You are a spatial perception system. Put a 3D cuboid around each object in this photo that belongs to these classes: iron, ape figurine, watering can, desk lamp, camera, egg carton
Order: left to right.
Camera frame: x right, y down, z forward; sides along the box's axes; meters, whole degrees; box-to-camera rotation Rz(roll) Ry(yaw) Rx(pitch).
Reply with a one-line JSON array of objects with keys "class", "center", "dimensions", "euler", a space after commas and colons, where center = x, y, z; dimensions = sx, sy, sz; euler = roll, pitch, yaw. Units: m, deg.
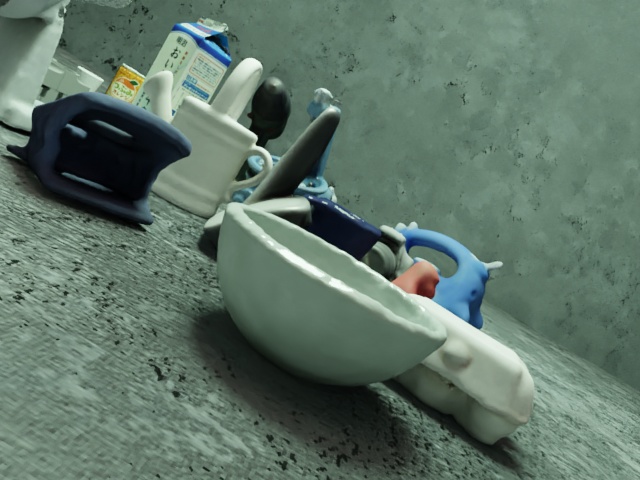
[{"class": "desk lamp", "center": [-0.282, -0.222, 0.574], "dimensions": [0.117, 0.213, 0.204], "euler": [32, 6, 17]}, {"class": "watering can", "center": [-0.134, -0.137, 0.692], "dimensions": [0.173, 0.194, 0.100], "euler": [28, 6, -23]}, {"class": "camera", "center": [0.069, 0.019, 0.850], "dimensions": [0.143, 0.101, 0.137], "euler": [32, 6, 11]}, {"class": "ape figurine", "center": [0.107, 0.068, 0.671], "dimensions": [0.076, 0.092, 0.078], "euler": [31, 6, 7]}, {"class": "iron", "center": [0.174, 0.043, 0.969], "dimensions": [0.257, 0.141, 0.119], "euler": [34, 7, 32]}, {"class": "egg carton", "center": [0.108, 0.104, 0.489], "dimensions": [0.150, 0.069, 0.107], "euler": [32, 6, 14]}]

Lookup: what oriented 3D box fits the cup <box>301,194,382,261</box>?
[{"class": "cup", "center": [0.006, 0.003, 0.705], "dimensions": [0.118, 0.095, 0.091], "euler": [27, 7, -33]}]

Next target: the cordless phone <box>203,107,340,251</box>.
[{"class": "cordless phone", "center": [-0.037, -0.062, 0.587], "dimensions": [0.094, 0.185, 0.147], "euler": [29, 6, -11]}]

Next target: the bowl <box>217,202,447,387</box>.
[{"class": "bowl", "center": [-0.005, 0.046, 0.381], "dimensions": [0.167, 0.074, 0.167], "euler": [30, 6, -3]}]

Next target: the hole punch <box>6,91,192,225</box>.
[{"class": "hole punch", "center": [-0.179, -0.078, 0.474], "dimensions": [0.100, 0.091, 0.109], "euler": [36, 8, 41]}]

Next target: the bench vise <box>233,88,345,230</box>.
[{"class": "bench vise", "center": [-0.029, -0.109, 0.852], "dimensions": [0.121, 0.219, 0.208], "euler": [32, 6, 11]}]

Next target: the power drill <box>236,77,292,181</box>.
[{"class": "power drill", "center": [-0.114, -0.167, 0.976], "dimensions": [0.076, 0.208, 0.229], "euler": [30, 6, -5]}]
